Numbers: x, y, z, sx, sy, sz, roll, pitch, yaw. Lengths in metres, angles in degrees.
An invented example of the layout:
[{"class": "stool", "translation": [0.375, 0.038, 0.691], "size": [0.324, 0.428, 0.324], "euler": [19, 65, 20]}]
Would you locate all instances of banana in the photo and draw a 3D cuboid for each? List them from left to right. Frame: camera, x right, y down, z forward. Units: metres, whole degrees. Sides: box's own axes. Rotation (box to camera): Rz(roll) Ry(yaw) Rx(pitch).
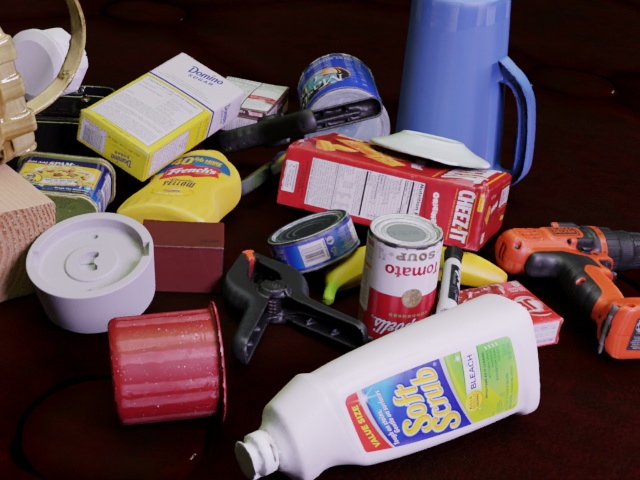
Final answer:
[{"class": "banana", "translation": [0.084, 0.031, 1.040], "size": [0.197, 0.037, 0.070], "euler": [-6, 52, -19]}]

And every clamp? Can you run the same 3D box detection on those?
[{"class": "clamp", "translation": [-0.048, 0.059, 0.947], "size": [0.120, 0.039, 0.172], "euler": [-4, 23, -31]}, {"class": "clamp", "translation": [-0.052, -0.121, 1.183], "size": [0.210, 0.036, 0.164], "euler": [-11, 5, 25]}]

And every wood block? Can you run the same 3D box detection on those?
[{"class": "wood block", "translation": [-0.335, -0.027, 0.991], "size": [0.090, 0.090, 0.206], "euler": [-17, 35, -38]}]

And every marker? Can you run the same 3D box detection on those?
[{"class": "marker", "translation": [0.120, 0.038, 0.981], "size": [0.020, 0.020, 0.121], "euler": [10, 29, 6]}]

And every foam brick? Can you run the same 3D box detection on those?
[{"class": "foam brick", "translation": [-0.128, 0.016, 0.999], "size": [0.078, 0.051, 0.053], "euler": [3, 29, -6]}]

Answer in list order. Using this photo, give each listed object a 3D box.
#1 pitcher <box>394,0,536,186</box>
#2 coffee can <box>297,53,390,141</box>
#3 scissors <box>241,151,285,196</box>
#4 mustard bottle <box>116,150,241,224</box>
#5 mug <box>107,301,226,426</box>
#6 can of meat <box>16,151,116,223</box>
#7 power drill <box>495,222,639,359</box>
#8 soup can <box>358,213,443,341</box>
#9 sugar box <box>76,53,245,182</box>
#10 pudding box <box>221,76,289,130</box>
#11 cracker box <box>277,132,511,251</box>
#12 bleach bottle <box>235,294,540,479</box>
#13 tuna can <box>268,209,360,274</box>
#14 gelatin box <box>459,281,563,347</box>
[{"class": "pitcher", "translation": [0.163, -0.177, 1.226], "size": [0.149, 0.243, 0.145], "euler": [-3, 32, -7]}, {"class": "coffee can", "translation": [0.027, -0.160, 1.314], "size": [0.102, 0.103, 0.140], "euler": [4, 27, -6]}, {"class": "scissors", "translation": [-0.033, -0.098, 1.229], "size": [0.096, 0.016, 0.201], "euler": [-25, 11, 32]}, {"class": "mustard bottle", "translation": [-0.134, -0.049, 1.112], "size": [0.096, 0.058, 0.191], "euler": [4, 26, 12]}, {"class": "mug", "translation": [-0.119, 0.096, 0.819], "size": [0.081, 0.093, 0.117], "euler": [-5, -2, -11]}, {"class": "can of meat", "translation": [-0.264, -0.044, 1.075], "size": [0.102, 0.057, 0.084], "euler": [6, 29, -2]}, {"class": "power drill", "translation": [0.287, 0.043, 1.037], "size": [0.184, 0.057, 0.188], "euler": [-2, 26, -23]}, {"class": "soup can", "translation": [0.071, 0.035, 0.951], "size": [0.068, 0.102, 0.068], "euler": [4, 26, -2]}, {"class": "sugar box", "translation": [-0.168, -0.135, 1.149], "size": [0.093, 0.048, 0.176], "euler": [33, 39, 14]}, {"class": "pudding box", "translation": [-0.096, -0.174, 1.384], "size": [0.090, 0.039, 0.113], "euler": [11, 26, 9]}, {"class": "cracker box", "translation": [0.083, -0.057, 1.126], "size": [0.214, 0.072, 0.164], "euler": [14, 13, 15]}, {"class": "bleach bottle", "translation": [0.052, 0.124, 0.801], "size": [0.250, 0.102, 0.068], "euler": [-20, 23, -29]}, {"class": "tuna can", "translation": [-0.007, 0.001, 1.032], "size": [0.086, 0.034, 0.086], "euler": [-19, 15, 5]}, {"class": "gelatin box", "translation": [0.166, 0.071, 0.981], "size": [0.089, 0.030, 0.073], "euler": [-8, 30, -25]}]
